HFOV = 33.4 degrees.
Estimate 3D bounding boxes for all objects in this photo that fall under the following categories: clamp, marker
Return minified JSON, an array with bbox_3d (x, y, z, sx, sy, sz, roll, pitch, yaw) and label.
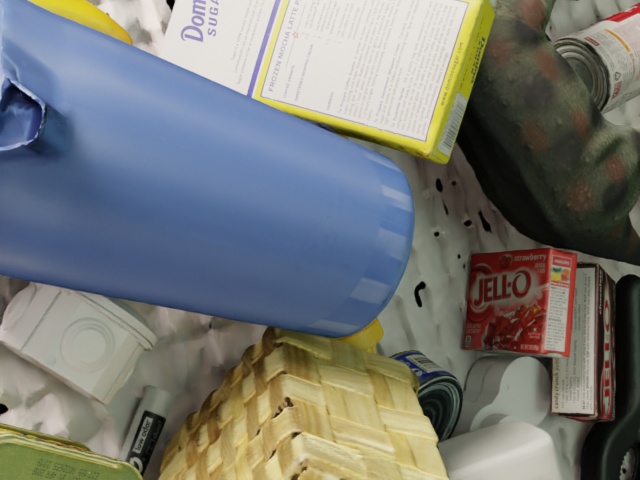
[{"bbox_3d":[0.271,0.154,0.867,0.164,0.036,0.210,29,74,-27],"label":"clamp"},{"bbox_3d":[-0.116,0.145,0.628,0.020,0.020,0.121,29,72,-28],"label":"marker"}]

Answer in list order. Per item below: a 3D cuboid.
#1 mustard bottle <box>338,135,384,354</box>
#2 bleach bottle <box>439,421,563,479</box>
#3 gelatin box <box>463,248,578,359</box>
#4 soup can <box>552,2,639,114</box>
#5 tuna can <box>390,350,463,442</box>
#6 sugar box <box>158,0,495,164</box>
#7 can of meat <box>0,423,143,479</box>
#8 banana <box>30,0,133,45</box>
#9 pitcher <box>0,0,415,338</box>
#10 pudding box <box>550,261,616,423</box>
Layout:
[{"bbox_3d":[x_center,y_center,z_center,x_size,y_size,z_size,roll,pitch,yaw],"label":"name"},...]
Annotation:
[{"bbox_3d":[-0.004,0.001,0.687,0.096,0.058,0.191,-27,102,-27],"label":"mustard bottle"},{"bbox_3d":[0.127,0.251,0.689,0.102,0.068,0.251,-16,97,-14],"label":"bleach bottle"},{"bbox_3d":[0.140,0.045,0.759,0.030,0.089,0.073,11,82,-29],"label":"gelatin box"},{"bbox_3d":[0.232,-0.142,0.845,0.102,0.069,0.068,-27,101,-31],"label":"soup can"},{"bbox_3d":[0.056,0.118,0.709,0.086,0.034,0.086,-27,132,-33],"label":"tuna can"},{"bbox_3d":[0.001,-0.112,0.610,0.048,0.176,0.093,16,93,-70],"label":"sugar box"},{"bbox_3d":[-0.153,0.132,0.566,0.102,0.084,0.057,21,75,-30],"label":"can of meat"},{"bbox_3d":[-0.198,-0.111,0.585,0.197,0.037,0.069,-23,116,-31],"label":"banana"},{"bbox_3d":[-0.080,-0.026,0.558,0.242,0.145,0.149,17,37,-29],"label":"pitcher"},{"bbox_3d":[0.198,0.079,0.799,0.090,0.039,0.113,26,63,-66],"label":"pudding box"}]
